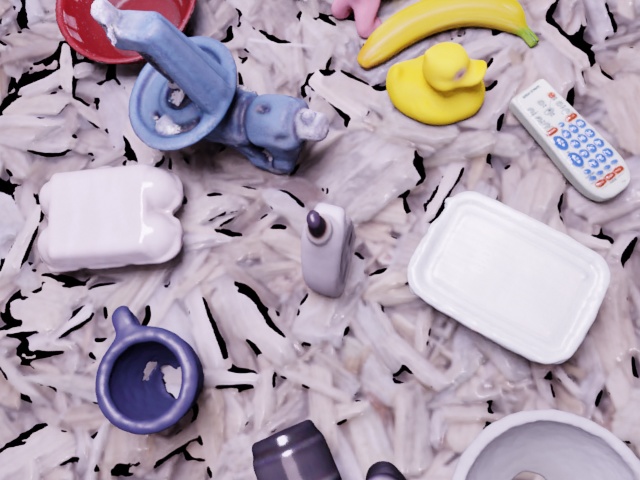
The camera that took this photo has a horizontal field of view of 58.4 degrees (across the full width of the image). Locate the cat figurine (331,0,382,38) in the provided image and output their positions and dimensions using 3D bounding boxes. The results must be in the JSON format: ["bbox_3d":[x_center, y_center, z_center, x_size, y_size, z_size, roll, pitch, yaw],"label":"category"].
[{"bbox_3d":[0.064,-0.300,0.602,0.067,0.118,0.128,35,83,13],"label":"cat figurine"}]

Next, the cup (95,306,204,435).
[{"bbox_3d":[-0.152,0.119,0.537,0.091,0.095,0.117,-29,76,-1],"label":"cup"}]

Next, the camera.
[{"bbox_3d":[0.005,0.225,0.493,0.143,0.101,0.137,-24,75,0],"label":"camera"}]

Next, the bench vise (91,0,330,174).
[{"bbox_3d":[-0.098,-0.148,0.530,0.207,0.220,0.121,-3,76,5],"label":"bench vise"}]

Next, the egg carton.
[{"bbox_3d":[-0.213,-0.022,0.589,0.150,0.069,0.107,-6,76,4],"label":"egg carton"}]

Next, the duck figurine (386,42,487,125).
[{"bbox_3d":[0.120,-0.168,0.582,0.104,0.086,0.077,10,78,8],"label":"duck figurine"}]

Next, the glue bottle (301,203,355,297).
[{"bbox_3d":[0.005,0.002,0.508,0.037,0.173,0.078,12,78,9],"label":"glue bottle"}]

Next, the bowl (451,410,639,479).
[{"bbox_3d":[0.189,0.228,0.487,0.167,0.075,0.167,-1,77,6],"label":"bowl"}]
